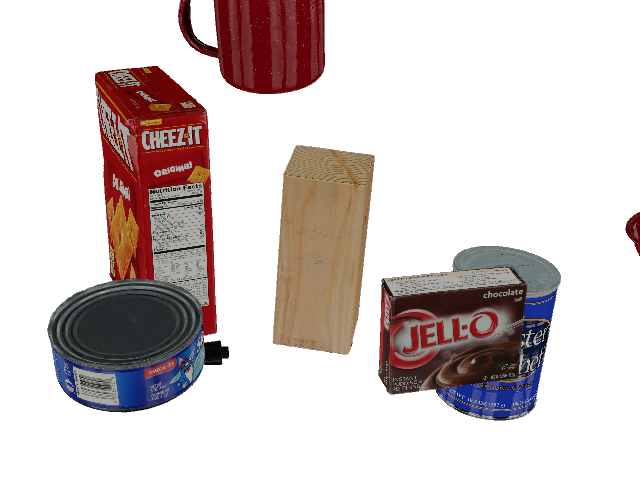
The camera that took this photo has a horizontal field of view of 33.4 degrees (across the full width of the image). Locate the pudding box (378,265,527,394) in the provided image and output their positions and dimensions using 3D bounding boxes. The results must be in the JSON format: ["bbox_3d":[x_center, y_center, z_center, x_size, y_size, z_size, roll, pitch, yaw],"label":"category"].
[{"bbox_3d":[0.104,0.071,0.851,0.113,0.090,0.039,-7,29,-12],"label":"pudding box"}]

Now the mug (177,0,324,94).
[{"bbox_3d":[-0.050,-0.163,0.805,0.117,0.081,0.093,2,34,5],"label":"mug"}]

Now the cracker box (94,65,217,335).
[{"bbox_3d":[-0.154,-0.036,0.981,0.072,0.214,0.164,-10,25,-21],"label":"cracker box"}]

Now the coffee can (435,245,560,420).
[{"bbox_3d":[0.172,0.089,1.046,0.103,0.140,0.103,4,24,-2],"label":"coffee can"}]

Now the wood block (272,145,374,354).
[{"bbox_3d":[0.003,0.011,1.180,0.090,0.206,0.090,8,26,6],"label":"wood block"}]

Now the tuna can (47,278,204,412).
[{"bbox_3d":[-0.108,0.058,0.602,0.086,0.034,0.086,-1,30,0],"label":"tuna can"}]

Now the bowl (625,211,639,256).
[{"bbox_3d":[0.407,0.013,1.135,0.162,0.055,0.162,-3,23,1],"label":"bowl"}]

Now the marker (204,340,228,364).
[{"bbox_3d":[-0.131,0.089,0.820,0.121,0.020,0.020,-3,0,-3],"label":"marker"}]
